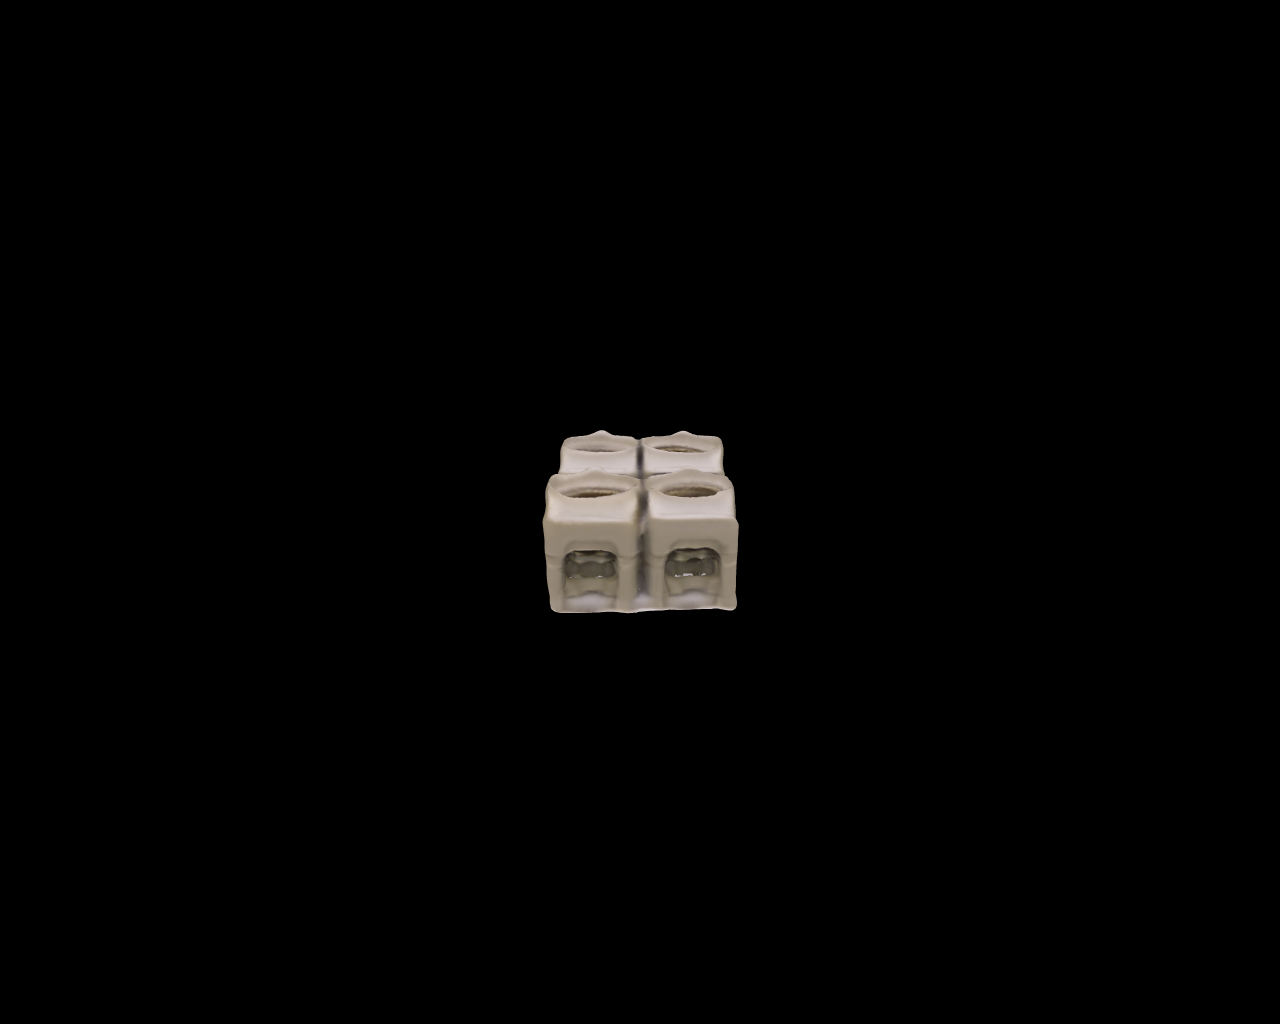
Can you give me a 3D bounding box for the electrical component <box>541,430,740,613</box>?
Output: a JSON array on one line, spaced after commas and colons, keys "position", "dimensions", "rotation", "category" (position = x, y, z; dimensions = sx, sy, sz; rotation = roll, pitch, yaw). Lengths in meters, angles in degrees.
[{"position": [0.001, -0.003, 0.650], "dimensions": [0.105, 0.060, 0.186], "rotation": [0, 17, 0], "category": "electrical component"}]
